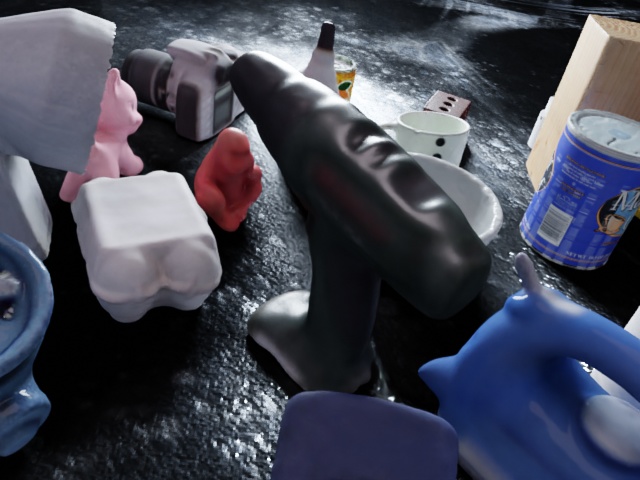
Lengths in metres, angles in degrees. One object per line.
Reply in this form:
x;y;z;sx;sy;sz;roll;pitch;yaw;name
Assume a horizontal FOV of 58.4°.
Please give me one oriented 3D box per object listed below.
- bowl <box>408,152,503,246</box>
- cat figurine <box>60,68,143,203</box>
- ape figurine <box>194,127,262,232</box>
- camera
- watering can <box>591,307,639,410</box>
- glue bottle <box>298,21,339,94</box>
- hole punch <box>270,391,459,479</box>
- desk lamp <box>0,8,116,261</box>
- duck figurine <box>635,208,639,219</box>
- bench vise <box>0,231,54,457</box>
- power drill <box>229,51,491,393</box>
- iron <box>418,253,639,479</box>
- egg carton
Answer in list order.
0.089;-0.018;0.571;0.167;0.075;0.167;7;37;-5;bowl
-0.218;-0.113;0.576;0.067;0.118;0.127;6;37;-7;cat figurine
-0.091;-0.068;0.573;0.078;0.092;0.076;-17;46;-32;ape figurine
-0.169;-0.210;0.729;0.136;0.101;0.143;20;38;11;camera
0.280;0.074;0.402;0.101;0.194;0.172;2;38;-12;watering can
-0.005;-0.159;0.647;0.078;0.173;0.037;27;40;20;glue bottle
0.023;0.151;0.321;0.108;0.091;0.101;11;37;-1;hole punch
-0.258;-0.077;0.440;0.203;0.213;0.117;-2;39;-17;desk lamp
0.445;-0.059;0.708;0.104;0.086;0.078;27;40;20;duck figurine
-0.251;0.010;0.324;0.207;0.220;0.122;19;38;10;bench vise
0.004;0.001;0.412;0.076;0.208;0.228;-26;50;-38;power drill
0.192;0.125;0.357;0.119;0.141;0.257;-22;48;-36;iron
-0.148;0.000;0.489;0.107;0.069;0.150;-11;42;-26;egg carton
